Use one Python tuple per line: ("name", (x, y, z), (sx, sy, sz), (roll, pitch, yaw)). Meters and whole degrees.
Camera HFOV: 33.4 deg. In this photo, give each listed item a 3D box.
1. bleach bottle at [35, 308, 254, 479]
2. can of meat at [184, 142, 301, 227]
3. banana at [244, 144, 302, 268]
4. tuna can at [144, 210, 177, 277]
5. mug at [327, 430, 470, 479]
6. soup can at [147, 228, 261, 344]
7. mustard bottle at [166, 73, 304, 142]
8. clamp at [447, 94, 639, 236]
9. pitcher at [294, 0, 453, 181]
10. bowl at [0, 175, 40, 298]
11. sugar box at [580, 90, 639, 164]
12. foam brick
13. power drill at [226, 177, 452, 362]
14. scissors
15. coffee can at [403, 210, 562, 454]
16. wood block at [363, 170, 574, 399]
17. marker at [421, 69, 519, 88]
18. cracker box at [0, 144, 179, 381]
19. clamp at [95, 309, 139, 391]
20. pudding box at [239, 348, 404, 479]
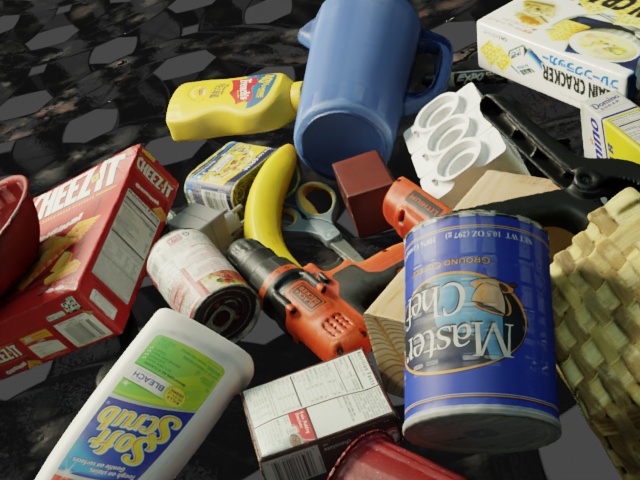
("bleach bottle", (-0.154, 0.175, 0.834), (0.102, 0.068, 0.250), (29, 55, 4))
("can of meat", (-0.086, -0.064, 1.166), (0.084, 0.057, 0.102), (13, 43, 40))
("banana", (-0.043, -0.018, 1.075), (0.069, 0.037, 0.198), (-10, 50, -2))
("tuna can", (-0.186, 0.002, 1.135), (0.086, 0.034, 0.086), (-12, 34, 8))
("mug", (0.051, 0.181, 0.703), (0.082, 0.117, 0.093), (19, 80, 35))
("soup can", (-0.106, 0.042, 0.959), (0.068, 0.068, 0.102), (-28, 43, -16))
("mustard bottle", (-0.088, -0.167, 1.315), (0.192, 0.058, 0.096), (-4, 36, 19))
("clamp", (0.208, -0.045, 0.868), (0.210, 0.036, 0.164), (12, 51, 4))
("pitcher", (0.052, -0.176, 1.209), (0.149, 0.145, 0.242), (-33, 28, 33))
("bowl", (-0.318, 0.015, 1.009), (0.162, 0.055, 0.162), (-30, 30, 20))
("sugar box", (0.293, -0.057, 0.952), (0.048, 0.093, 0.176), (-20, 33, -9))
("foam brick", (0.050, -0.047, 1.084), (0.051, 0.053, 0.078), (-18, 32, -2))
("power drill", (0.028, 0.019, 0.974), (0.187, 0.057, 0.185), (-34, 50, -20))
("scissors", (-0.007, 0.001, 1.073), (0.096, 0.016, 0.202), (-20, 35, 1))
("coffee can", (0.108, 0.064, 0.723), (0.103, 0.102, 0.140), (-6, 64, 17))
("wood block", (0.135, 0.039, 0.886), (0.090, 0.091, 0.205), (12, 43, 36))
("marker", (0.179, -0.193, 1.267), (0.121, 0.020, 0.020), (-1, 37, 24))
("cracker box", (-0.244, 0.019, 1.048), (0.164, 0.072, 0.213), (-22, 35, 29))
("clamp", (-0.143, 0.107, 0.960), (0.120, 0.039, 0.171), (-7, 39, 10))
("pudding box", (-0.001, 0.141, 0.847), (0.113, 0.039, 0.090), (-18, 32, -5))
